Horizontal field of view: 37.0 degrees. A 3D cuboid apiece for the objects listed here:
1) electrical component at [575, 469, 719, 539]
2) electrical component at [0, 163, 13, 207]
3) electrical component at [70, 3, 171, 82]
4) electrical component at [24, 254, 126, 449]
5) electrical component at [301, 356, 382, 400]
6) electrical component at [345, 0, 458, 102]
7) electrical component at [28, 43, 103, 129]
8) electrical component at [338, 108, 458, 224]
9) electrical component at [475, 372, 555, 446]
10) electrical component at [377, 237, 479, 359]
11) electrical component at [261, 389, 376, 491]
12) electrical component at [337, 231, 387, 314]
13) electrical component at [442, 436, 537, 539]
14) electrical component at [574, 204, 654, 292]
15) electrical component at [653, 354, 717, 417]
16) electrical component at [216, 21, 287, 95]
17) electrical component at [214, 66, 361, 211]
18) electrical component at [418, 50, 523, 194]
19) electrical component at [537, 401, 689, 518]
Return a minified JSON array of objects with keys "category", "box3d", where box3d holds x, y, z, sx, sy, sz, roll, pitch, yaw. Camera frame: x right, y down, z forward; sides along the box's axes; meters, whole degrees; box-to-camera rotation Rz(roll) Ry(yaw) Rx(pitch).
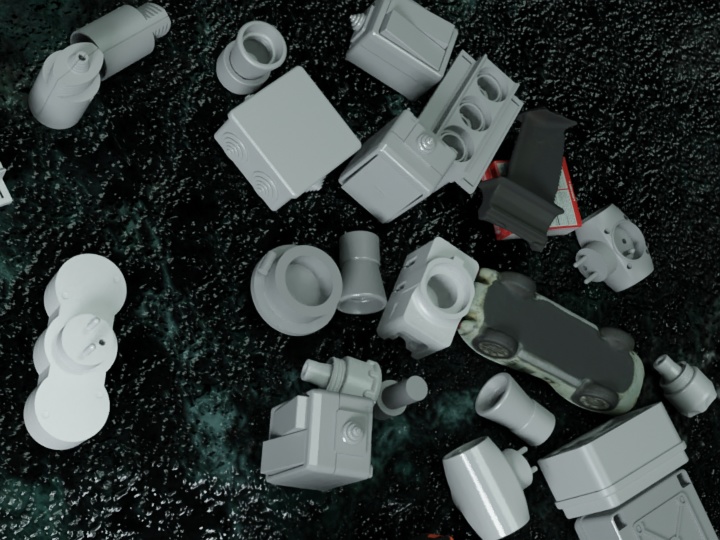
[{"category":"electrical component","box3d":[0.264,0.250,0.965,0.109,0.056,0.108,-21,84,-33]},{"category":"electrical component","box3d":[-0.286,-0.073,0.763,0.042,0.064,0.081,-24,86,-34]},{"category":"electrical component","box3d":[-0.189,-0.190,0.871,0.081,0.043,0.043,-41,95,-33]},{"category":"electrical component","box3d":[-0.198,0.053,0.763,0.052,0.074,0.138,14,67,-25]},{"category":"electrical component","box3d":[-0.016,0.090,0.871,0.062,0.048,0.048,20,64,-15]},{"category":"electrical component","box3d":[0.036,-0.213,0.995,0.096,0.061,0.061,29,61,-18]},{"category":"electrical component","box3d":[-0.221,-0.142,0.814,0.043,0.081,0.043,10,68,-26]},{"category":"electrical component","box3d":[0.033,-0.088,0.929,0.062,0.096,0.061,41,59,-11]},{"category":"electrical component","box3d":[0.140,0.126,0.949,0.065,0.044,0.044,37,59,-19]},{"category":"electrical component","box3d":[0.061,0.023,0.930,0.050,0.056,0.089,33,60,-16]},{"category":"electrical component","box3d":[-0.031,0.128,0.817,0.061,0.096,0.061,13,67,-25]},{"category":"electrical component","box3d":[0.000,0.000,0.914,0.044,0.044,0.065,11,63,-26]},{"category":"electrical component","box3d":[0.119,0.178,0.916,0.079,0.044,0.077,-25,86,-33]},{"category":"electrical component","box3d":[0.238,-0.014,1.050,0.079,0.044,0.077,-33,91,-34]},{"category":"electrical component","box3d":[0.314,0.110,1.050,0.062,0.043,0.043,45,57,-7]},{"category":"electrical component","box3d":[-0.093,-0.179,0.914,0.045,0.055,0.045,10,68,-27]},{"category":"electrical component","box3d":[-0.063,-0.110,0.911,0.100,0.048,0.099,-41,95,-33]},{"category":"electrical component","box3d":[0.091,-0.133,0.998,0.079,0.063,0.121,39,58,-12]},{"category":"electrical component","box3d":[0.227,0.170,0.959,0.113,0.078,0.057,-21,81,-33]}]
